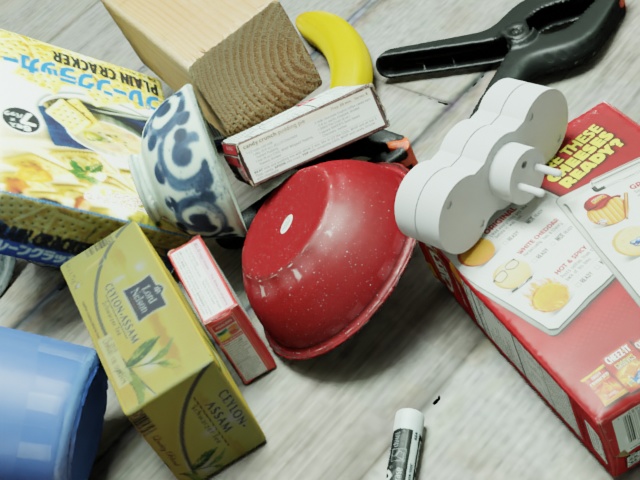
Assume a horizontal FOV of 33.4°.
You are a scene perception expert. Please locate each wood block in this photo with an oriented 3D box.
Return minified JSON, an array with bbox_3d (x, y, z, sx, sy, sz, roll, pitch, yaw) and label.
[{"bbox_3d":[-0.098,-0.173,0.902,0.090,0.090,0.206,-39,41,-7],"label":"wood block"}]

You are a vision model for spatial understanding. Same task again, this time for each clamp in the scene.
[{"bbox_3d":[0.157,-0.161,0.891,0.210,0.036,0.165,-34,42,-11],"label":"clamp"},{"bbox_3d":[-0.009,-0.063,0.869,0.171,0.039,0.120,-15,60,9],"label":"clamp"}]

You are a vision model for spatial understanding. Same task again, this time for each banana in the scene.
[{"bbox_3d":[0.012,-0.157,0.957,0.070,0.037,0.198,-15,43,11],"label":"banana"}]

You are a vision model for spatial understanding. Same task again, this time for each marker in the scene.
[{"bbox_3d":[0.046,0.157,0.644,0.020,0.020,0.121,-5,47,22],"label":"marker"}]

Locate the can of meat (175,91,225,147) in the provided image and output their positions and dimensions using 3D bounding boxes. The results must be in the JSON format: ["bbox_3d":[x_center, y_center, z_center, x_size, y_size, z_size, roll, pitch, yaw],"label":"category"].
[{"bbox_3d":[-0.080,-0.130,0.961,0.084,0.057,0.102,-5,46,24],"label":"can of meat"}]

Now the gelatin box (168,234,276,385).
[{"bbox_3d":[-0.072,0.050,0.766,0.030,0.073,0.089,-31,43,-5],"label":"gelatin box"}]

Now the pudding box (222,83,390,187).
[{"bbox_3d":[-0.014,-0.079,0.799,0.113,0.039,0.090,-27,12,-7],"label":"pudding box"}]

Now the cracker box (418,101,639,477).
[{"bbox_3d":[0.183,0.022,0.673,0.164,0.072,0.214,-31,42,-6],"label":"cracker box"}]

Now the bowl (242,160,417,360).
[{"bbox_3d":[-0.005,0.001,0.748,0.162,0.055,0.162,-37,35,31],"label":"bowl"}]

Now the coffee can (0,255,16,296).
[{"bbox_3d":[-0.347,0.003,0.924,0.141,0.102,0.102,14,55,36],"label":"coffee can"}]

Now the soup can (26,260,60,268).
[{"bbox_3d":[-0.232,-0.034,0.931,0.068,0.068,0.102,-20,42,7],"label":"soup can"}]

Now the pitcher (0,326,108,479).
[{"bbox_3d":[-0.274,0.107,0.709,0.243,0.145,0.149,10,45,1],"label":"pitcher"}]
